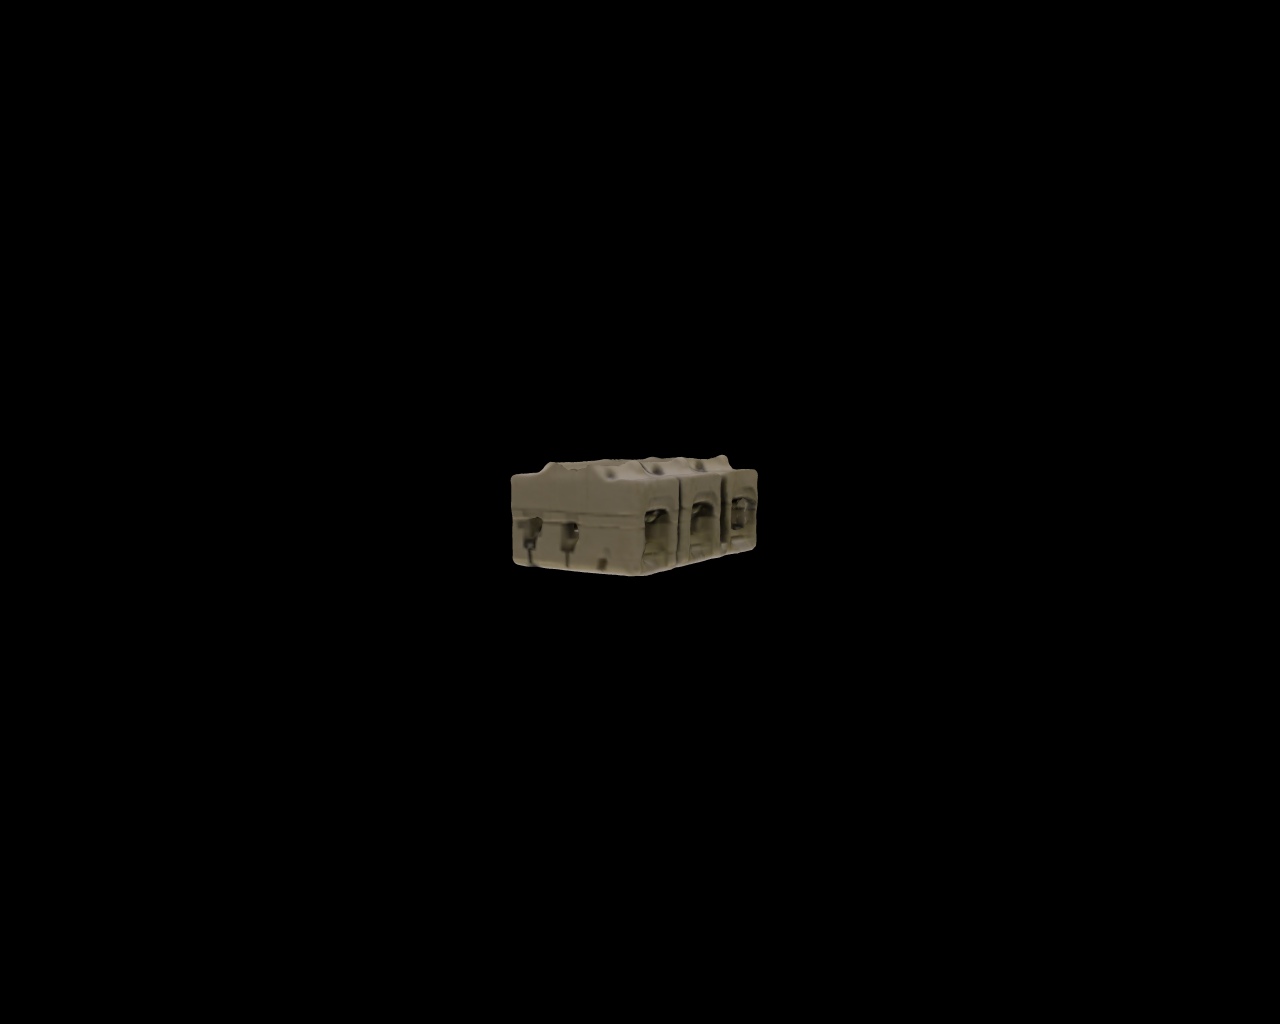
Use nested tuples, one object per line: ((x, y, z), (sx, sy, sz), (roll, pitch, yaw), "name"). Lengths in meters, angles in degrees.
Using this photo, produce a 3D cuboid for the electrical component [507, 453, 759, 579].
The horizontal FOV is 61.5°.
((0.001, -0.003, 0.650), (0.089, 0.061, 0.150), (3, 6, 32), "electrical component")
